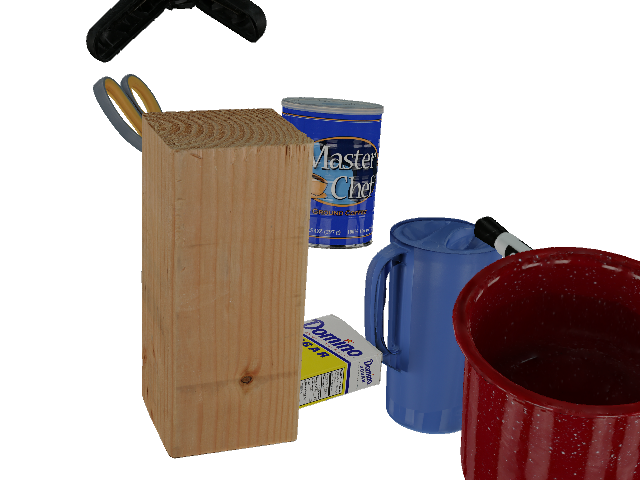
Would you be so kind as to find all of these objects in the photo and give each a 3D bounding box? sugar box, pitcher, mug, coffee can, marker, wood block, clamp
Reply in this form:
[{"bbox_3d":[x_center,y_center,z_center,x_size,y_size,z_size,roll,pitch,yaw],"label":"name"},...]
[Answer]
[{"bbox_3d":[-0.035,0.128,1.070,0.175,0.048,0.093,-16,32,-30],"label":"sugar box"},{"bbox_3d":[0.130,0.102,1.260,0.149,0.243,0.145,7,19,10],"label":"pitcher"},{"bbox_3d":[0.108,0.063,0.406,0.117,0.081,0.093,7,37,13],"label":"mug"},{"bbox_3d":[0.007,-0.070,1.083,0.103,0.140,0.103,4,12,-1],"label":"coffee can"},{"bbox_3d":[0.149,0.015,0.758,0.020,0.020,0.121,0,28,-34],"label":"marker"},{"bbox_3d":[-0.065,0.025,0.695,0.090,0.206,0.090,-4,22,-20],"label":"wood block"},{"bbox_3d":[-0.093,-0.183,0.764,0.120,0.039,0.171,2,45,2],"label":"clamp"}]

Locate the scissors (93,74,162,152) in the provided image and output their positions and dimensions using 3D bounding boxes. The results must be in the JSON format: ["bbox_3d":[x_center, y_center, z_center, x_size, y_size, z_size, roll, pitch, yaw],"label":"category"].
[{"bbox_3d":[-0.136,-0.074,0.981,0.016,0.201,0.096,-28,26,20],"label":"scissors"}]
